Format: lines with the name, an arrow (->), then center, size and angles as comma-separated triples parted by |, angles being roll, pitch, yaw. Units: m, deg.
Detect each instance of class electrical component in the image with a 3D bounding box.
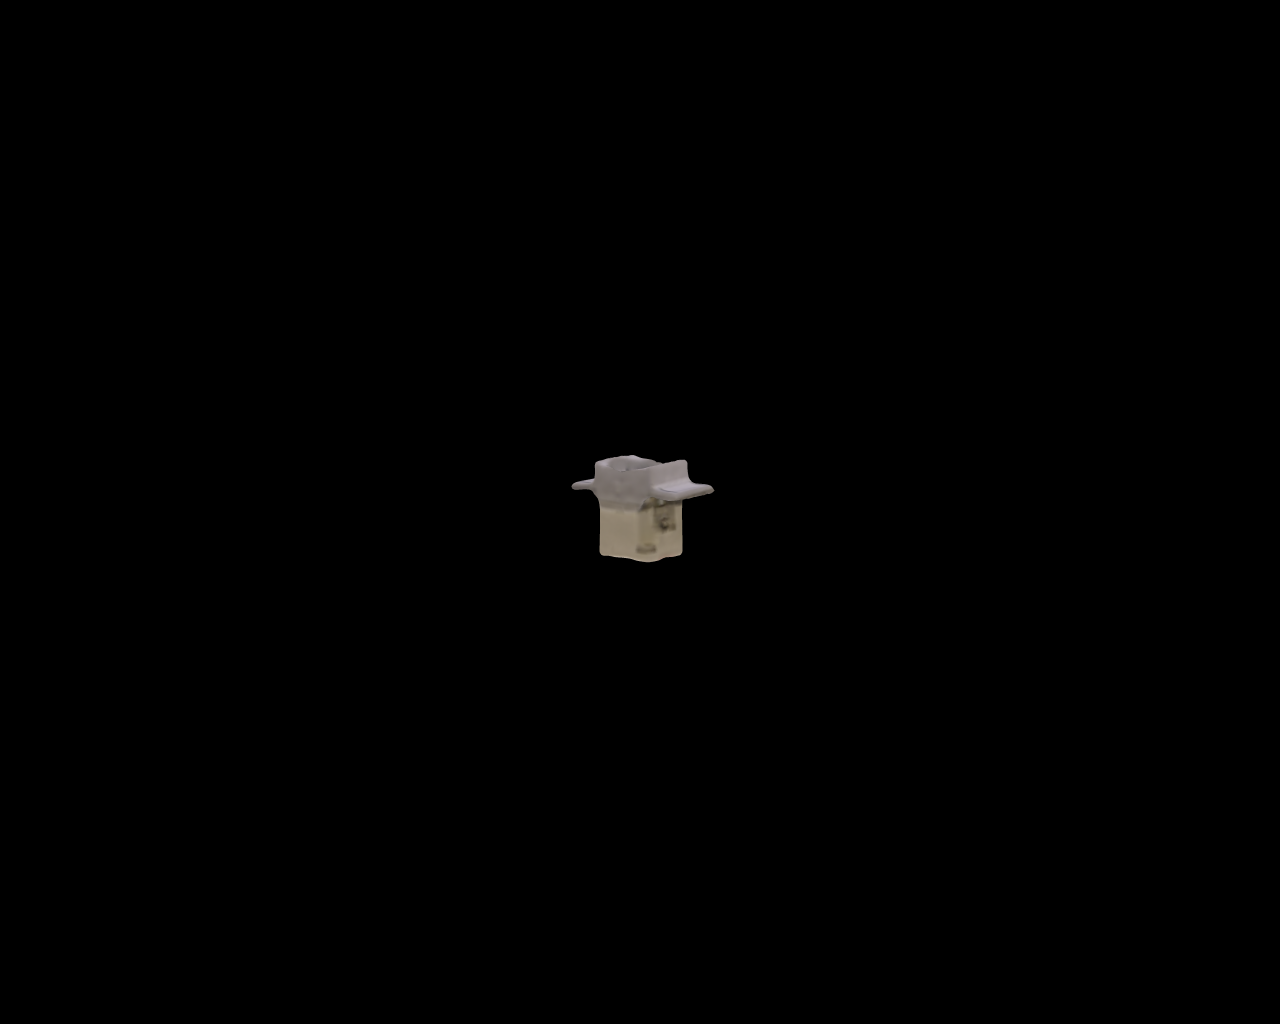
electrical component -> 0.001, -0.003, 0.650 | 0.081, 0.063, 0.042 | 8, 13, 39
